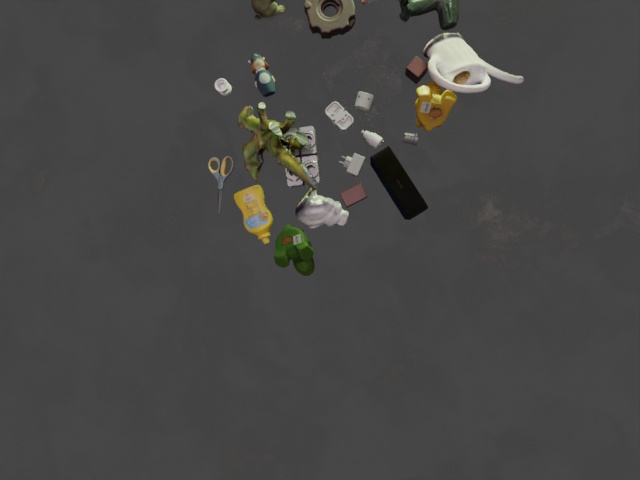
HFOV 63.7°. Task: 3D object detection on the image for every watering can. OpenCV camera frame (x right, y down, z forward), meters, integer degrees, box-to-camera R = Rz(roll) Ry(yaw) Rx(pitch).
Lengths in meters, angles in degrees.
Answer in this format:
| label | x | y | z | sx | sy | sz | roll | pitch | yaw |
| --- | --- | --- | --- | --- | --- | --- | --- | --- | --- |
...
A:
| label | x | y | z | sx | sy | sz | roll | pitch | yaw |
| --- | --- | --- | --- | --- | --- | --- | --- | --- | --- |
| watering can | 0.471 | -0.552 | 1.630 | 0.349 | 0.102 | 0.228 | -12 | 63 | -27 |

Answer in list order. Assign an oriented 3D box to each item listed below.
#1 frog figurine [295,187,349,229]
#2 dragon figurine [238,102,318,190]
| label | x | y | z | sx | sy | sz | roll | pitch | yaw |
| --- | --- | --- | --- | --- | --- | --- | --- | --- | --- |
| frog figurine | 0.005 | -0.083 | 1.651 | 0.159 | 0.125 | 0.135 | 38 | 125 | -4 |
| dragon figurine | -0.159 | -0.281 | 1.652 | 0.238 | 0.123 | 0.415 | -41 | 67 | 44 |
